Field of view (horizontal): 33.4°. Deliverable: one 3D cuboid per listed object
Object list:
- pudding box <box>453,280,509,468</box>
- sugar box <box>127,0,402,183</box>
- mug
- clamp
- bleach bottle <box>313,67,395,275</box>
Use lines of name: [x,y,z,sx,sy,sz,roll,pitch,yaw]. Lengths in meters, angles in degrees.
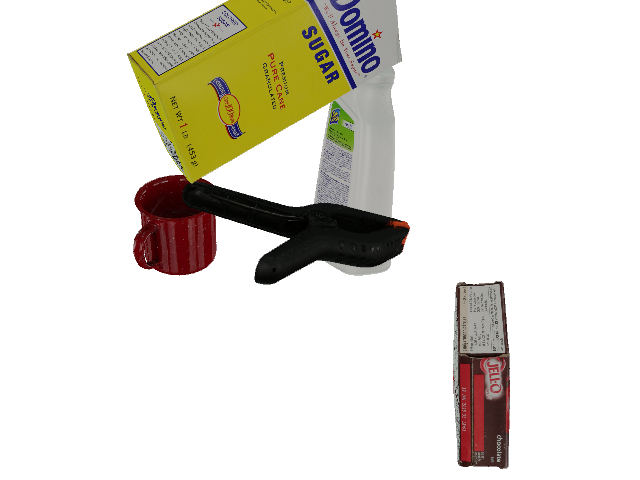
pudding box: [0.114,0.092,0.754,0.039,0.090,0.113,0,24,5]
sugar box: [-0.030,-0.120,0.701,0.176,0.048,0.093,-30,-37,-12]
mug: [-0.164,-0.009,1.186,0.093,0.081,0.117,20,39,24]
clamp: [-0.004,-0.002,0.952,0.209,0.036,0.165,5,25,-27]
bleach bottle: [0.044,-0.096,1.151,0.067,0.251,0.103,-7,25,-34]
